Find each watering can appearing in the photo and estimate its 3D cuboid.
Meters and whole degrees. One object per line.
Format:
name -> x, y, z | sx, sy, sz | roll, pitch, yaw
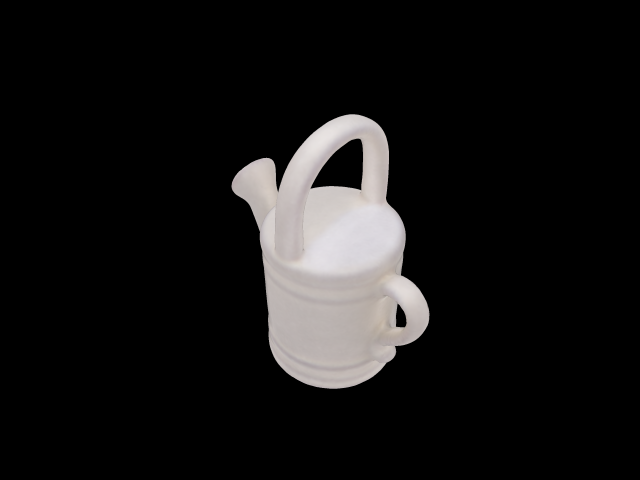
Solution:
watering can -> 0.002, 0.002, 0.399 | 0.172, 0.194, 0.101 | 17, 43, 19
